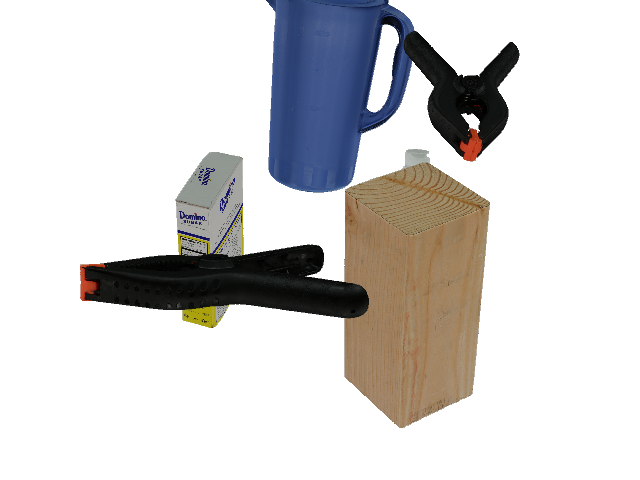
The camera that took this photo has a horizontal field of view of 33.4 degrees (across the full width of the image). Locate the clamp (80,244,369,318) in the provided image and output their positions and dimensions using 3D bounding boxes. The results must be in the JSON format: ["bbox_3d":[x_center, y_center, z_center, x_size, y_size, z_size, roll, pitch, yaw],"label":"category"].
[{"bbox_3d":[-0.072,0.032,0.805,0.209,0.036,0.165,-2,10,-19],"label":"clamp"}]

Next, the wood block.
[{"bbox_3d":[0.081,0.049,0.942,0.090,0.206,0.091,-20,38,-27],"label":"wood block"}]

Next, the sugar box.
[{"bbox_3d":[-0.117,0.001,1.148,0.048,0.176,0.093,12,42,13],"label":"sugar box"}]

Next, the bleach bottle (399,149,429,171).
[{"bbox_3d":[0.106,0.011,1.347,0.102,0.251,0.068,-2,16,-18],"label":"bleach bottle"}]

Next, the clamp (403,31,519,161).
[{"bbox_3d":[0.135,-0.151,1.062,0.120,0.171,0.039,8,-44,6],"label":"clamp"}]

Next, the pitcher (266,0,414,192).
[{"bbox_3d":[0.011,-0.184,1.285,0.144,0.243,0.149,-7,29,-26],"label":"pitcher"}]
